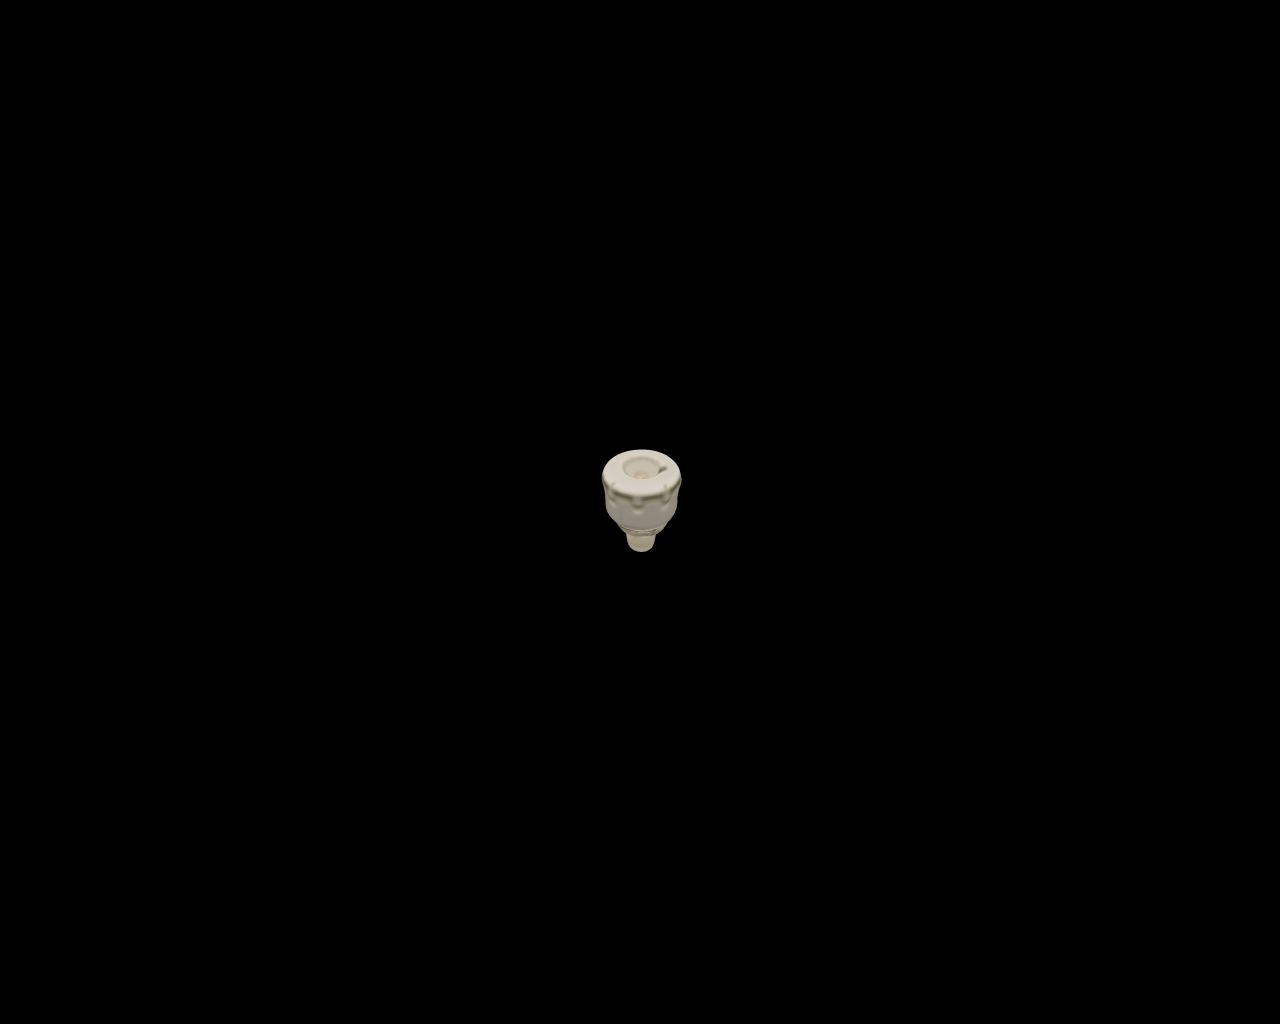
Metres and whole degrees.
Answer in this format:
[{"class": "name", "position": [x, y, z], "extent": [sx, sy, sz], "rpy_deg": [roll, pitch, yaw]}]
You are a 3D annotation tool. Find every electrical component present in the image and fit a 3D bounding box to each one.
[{"class": "electrical component", "position": [0.001, -0.003, 0.650], "extent": [0.048, 0.062, 0.048], "rpy_deg": [0, 37, 0]}]
